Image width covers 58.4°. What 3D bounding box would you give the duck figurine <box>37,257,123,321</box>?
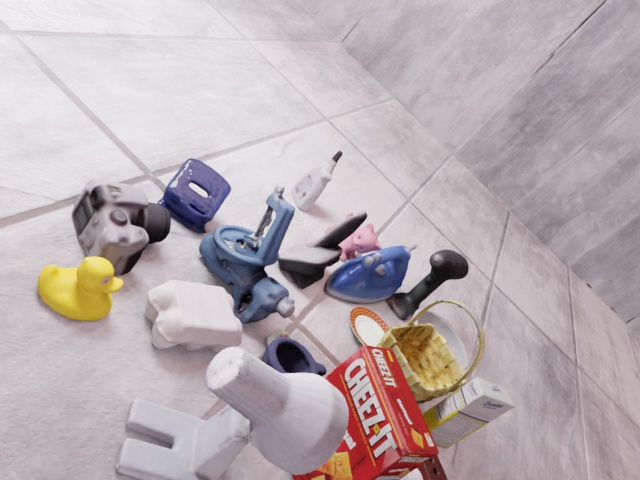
[{"bbox_3d":[-0.319,0.055,0.777,0.105,0.086,0.077,29,31,-26],"label":"duck figurine"}]

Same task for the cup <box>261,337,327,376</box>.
[{"bbox_3d":[-0.056,0.216,0.898,0.118,0.094,0.091,20,36,-39],"label":"cup"}]

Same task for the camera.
[{"bbox_3d":[-0.298,-0.026,0.904,0.137,0.100,0.143,8,44,-48],"label":"camera"}]

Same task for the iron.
[{"bbox_3d":[0.125,0.063,1.302,0.118,0.141,0.259,53,29,18],"label":"iron"}]

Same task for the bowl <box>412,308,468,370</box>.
[{"bbox_3d":[0.252,0.242,1.296,0.168,0.074,0.167,33,29,-21],"label":"bowl"}]

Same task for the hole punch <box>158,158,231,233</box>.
[{"bbox_3d":[-0.233,-0.084,1.082,0.109,0.091,0.101,36,28,-15],"label":"hole punch"}]

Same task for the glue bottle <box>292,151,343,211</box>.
[{"bbox_3d":[-0.001,-0.153,1.400,0.037,0.173,0.078,20,35,-38],"label":"glue bottle"}]

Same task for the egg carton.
[{"bbox_3d":[-0.191,0.119,0.878,0.151,0.069,0.107,14,40,-44],"label":"egg carton"}]

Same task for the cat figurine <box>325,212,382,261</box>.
[{"bbox_3d":[0.089,-0.009,1.381,0.067,0.117,0.127,7,45,-49],"label":"cat figurine"}]

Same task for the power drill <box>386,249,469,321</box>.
[{"bbox_3d":[0.260,0.099,1.360,0.230,0.208,0.075,-4,53,-55],"label":"power drill"}]

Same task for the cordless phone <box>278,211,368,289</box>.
[{"bbox_3d":[0.011,0.004,1.184,0.094,0.184,0.148,46,27,5],"label":"cordless phone"}]

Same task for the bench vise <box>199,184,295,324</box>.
[{"bbox_3d":[-0.090,0.024,0.984,0.207,0.219,0.122,45,27,2],"label":"bench vise"}]

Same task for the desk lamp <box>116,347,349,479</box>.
[{"bbox_3d":[-0.101,0.223,0.698,0.204,0.213,0.118,29,31,-27],"label":"desk lamp"}]
